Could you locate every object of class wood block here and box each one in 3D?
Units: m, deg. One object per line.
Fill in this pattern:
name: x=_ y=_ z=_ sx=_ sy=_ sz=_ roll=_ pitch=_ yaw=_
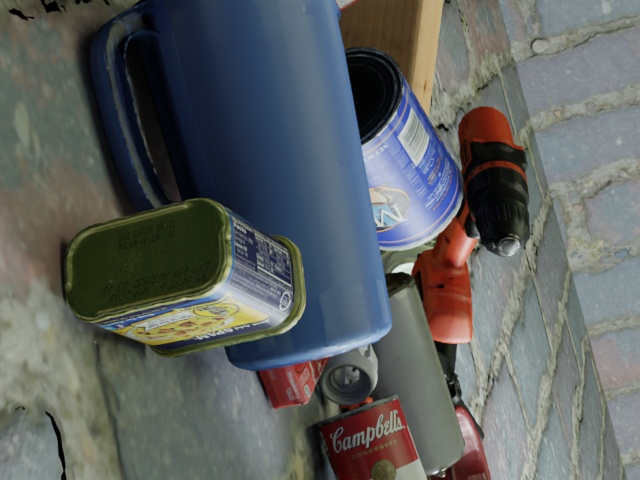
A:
wood block: x=0.064 y=-0.204 z=1.032 sx=0.090 sy=0.090 sz=0.206 roll=-8 pitch=105 yaw=-72

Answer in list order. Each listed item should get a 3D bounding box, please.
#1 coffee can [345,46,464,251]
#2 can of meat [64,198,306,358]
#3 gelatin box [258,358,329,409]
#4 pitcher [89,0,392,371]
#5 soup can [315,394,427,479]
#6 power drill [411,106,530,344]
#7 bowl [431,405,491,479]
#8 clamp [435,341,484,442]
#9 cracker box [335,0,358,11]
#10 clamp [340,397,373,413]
coffee can: x=0.044 y=-0.069 z=0.847 sx=0.140 sy=0.103 sz=0.103 roll=50 pitch=32 yaw=-49
can of meat: x=-0.071 y=0.021 z=0.564 sx=0.083 sy=0.102 sz=0.057 roll=34 pitch=46 yaw=-60
gelatin box: x=-0.023 y=0.070 z=0.779 sx=0.089 sy=0.030 sz=0.073 roll=-56 pitch=129 yaw=-66
pitcher: x=-0.040 y=-0.043 z=0.672 sx=0.145 sy=0.149 sz=0.243 roll=-1 pitch=78 yaw=-84
soup can: x=0.045 y=0.177 z=0.817 sx=0.102 sy=0.069 sz=0.068 roll=70 pitch=18 yaw=9
power drill: x=0.133 y=0.001 z=0.937 sx=0.184 sy=0.057 sz=0.188 roll=-86 pitch=-170 yaw=-52
bowl: x=0.128 y=0.247 z=1.048 sx=0.162 sy=0.055 sz=0.162 roll=-14 pitch=90 yaw=-72
clamp: x=0.136 y=0.170 z=1.159 sx=0.209 sy=0.036 sz=0.164 roll=-25 pitch=102 yaw=-69
cracker box: x=-0.037 y=-0.315 z=0.896 sx=0.213 sy=0.072 sz=0.164 roll=51 pitch=11 yaw=-49
clamp: x=0.059 y=0.216 z=0.897 sx=0.120 sy=0.039 sz=0.171 roll=11 pitch=67 yaw=-70
